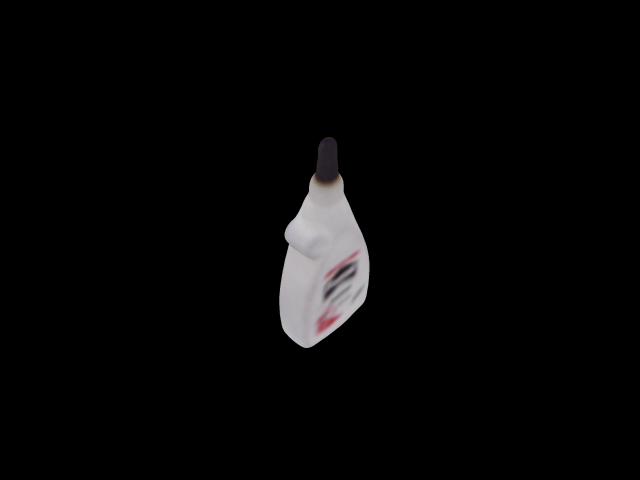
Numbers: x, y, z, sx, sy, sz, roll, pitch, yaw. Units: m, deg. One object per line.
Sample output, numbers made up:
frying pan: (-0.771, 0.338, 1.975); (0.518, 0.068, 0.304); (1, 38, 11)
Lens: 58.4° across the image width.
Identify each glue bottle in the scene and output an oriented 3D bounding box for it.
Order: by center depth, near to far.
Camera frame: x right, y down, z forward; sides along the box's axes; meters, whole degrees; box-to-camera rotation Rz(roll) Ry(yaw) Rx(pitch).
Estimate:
glue bottle: (0.004, 0.001, 0.400); (0.037, 0.173, 0.078); (32, 54, 27)
